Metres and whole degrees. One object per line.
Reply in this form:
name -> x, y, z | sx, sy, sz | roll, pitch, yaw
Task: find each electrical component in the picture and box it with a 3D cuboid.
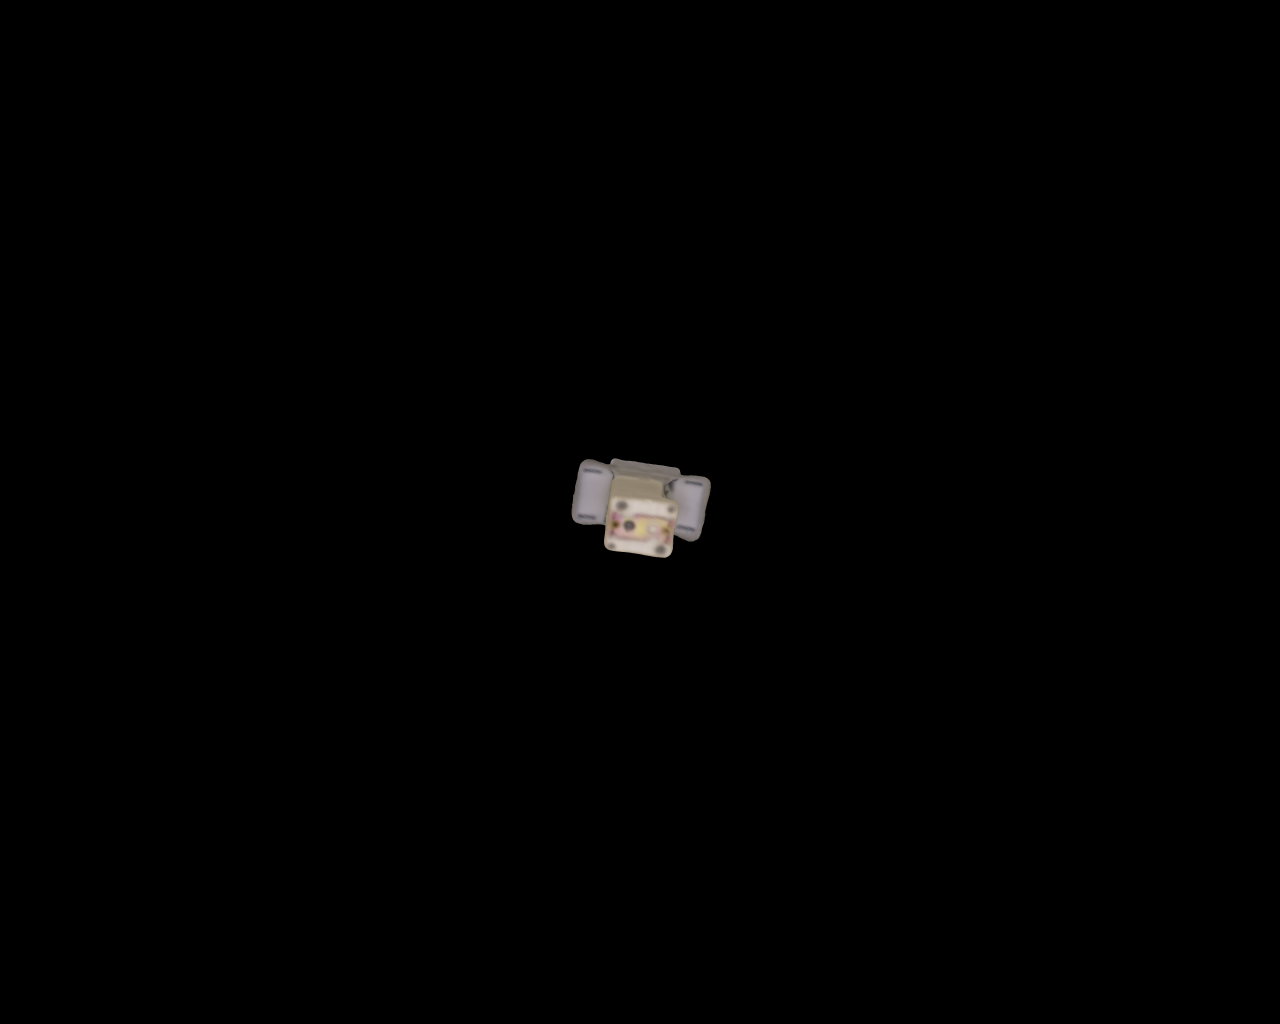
electrical component -> 0.001, -0.003, 0.650 | 0.081, 0.042, 0.064 | 8, 24, -3
